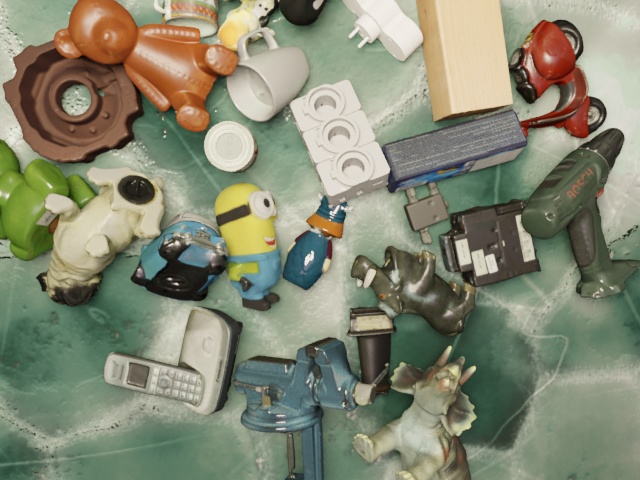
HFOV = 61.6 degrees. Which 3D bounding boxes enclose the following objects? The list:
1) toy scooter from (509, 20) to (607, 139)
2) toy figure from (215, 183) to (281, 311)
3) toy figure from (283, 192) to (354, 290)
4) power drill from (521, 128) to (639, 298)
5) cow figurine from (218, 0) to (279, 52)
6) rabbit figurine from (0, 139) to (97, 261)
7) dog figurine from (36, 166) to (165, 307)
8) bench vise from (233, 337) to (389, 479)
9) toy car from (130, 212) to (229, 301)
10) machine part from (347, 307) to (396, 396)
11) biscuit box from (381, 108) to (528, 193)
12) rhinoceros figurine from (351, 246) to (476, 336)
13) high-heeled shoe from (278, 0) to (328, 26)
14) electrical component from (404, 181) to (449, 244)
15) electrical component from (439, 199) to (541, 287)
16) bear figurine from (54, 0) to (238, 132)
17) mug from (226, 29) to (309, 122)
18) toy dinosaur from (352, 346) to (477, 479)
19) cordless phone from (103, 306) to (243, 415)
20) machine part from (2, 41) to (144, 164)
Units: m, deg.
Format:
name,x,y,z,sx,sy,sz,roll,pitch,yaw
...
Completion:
name,x,y,z,sx,sy,sz,roll,pitch,yaw
toy scooter,0.330,-0.218,0.786,0.135,0.075,0.183,-29,102,-2
toy figure,-0.102,0.009,0.772,0.089,0.082,0.180,-4,98,-6
toy figure,-0.003,-0.003,0.790,0.064,0.058,0.154,28,88,-14
power drill,0.410,-0.033,0.795,0.232,0.086,0.207,-32,108,-24
cow figurine,-0.088,-0.336,0.740,0.068,0.098,0.167,22,101,27
rabbit figurine,-0.420,-0.062,0.741,0.170,0.121,0.159,40,99,11
dog figurine,-0.300,0.000,0.747,0.172,0.190,0.121,-26,76,-39
bench vise,-0.020,0.259,0.764,0.224,0.129,0.240,-1,92,17
toy car,-0.190,0.014,0.748,0.109,0.161,0.103,19,51,-25
machine part,0.082,0.168,0.824,0.084,0.039,0.138,-7,94,-12
biscuit box,0.189,-0.128,0.782,0.203,0.059,0.063,-15,75,-3
rhinoceros figurine,0.136,0.071,0.793,0.190,0.073,0.112,31,86,-9
high-heeled shoe,0.015,-0.396,0.707,0.086,0.145,0.248,24,95,-7
electrical component,0.164,-0.043,0.815,0.063,0.021,0.094,-20,96,-3
electrical component,0.251,0.006,0.810,0.134,0.058,0.114,-12,94,-3
bear figurine,-0.222,-0.237,0.677,0.195,0.132,0.120,24,103,-34
mug,-0.069,-0.232,0.733,0.107,0.081,0.109,-45,122,-38
toy dinosaur,0.172,0.341,0.805,0.192,0.131,0.404,-31,117,-35
cordless phone,-0.213,0.162,0.779,0.184,0.089,0.146,12,95,-1
machine part,-0.337,-0.194,0.746,0.179,0.056,0.179,0,95,-5
